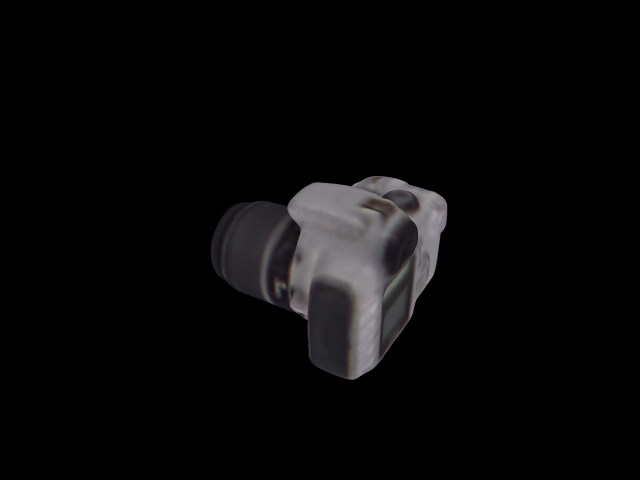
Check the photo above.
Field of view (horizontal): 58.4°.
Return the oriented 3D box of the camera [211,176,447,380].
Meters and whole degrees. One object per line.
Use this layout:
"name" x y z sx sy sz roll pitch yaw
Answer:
"camera" 0.004 0.001 0.400 0.136 0.101 0.143 17 36 25
